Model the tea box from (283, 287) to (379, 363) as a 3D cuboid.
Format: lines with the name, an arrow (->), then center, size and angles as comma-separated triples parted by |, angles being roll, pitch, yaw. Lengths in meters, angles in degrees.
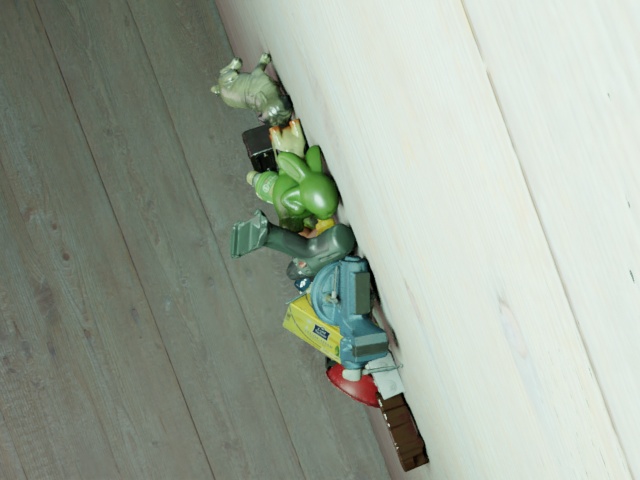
tea box -> 0.022, 0.175, 1.100 | 0.098, 0.170, 0.068 | -39, -27, -54

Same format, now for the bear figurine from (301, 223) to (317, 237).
bear figurine -> -0.005, -0.001, 1.306 | 0.120, 0.132, 0.195 | 36, -169, 27

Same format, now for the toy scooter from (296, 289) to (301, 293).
toy scooter -> -0.001, 0.130, 1.563 | 0.183, 0.135, 0.075 | 78, 169, -74

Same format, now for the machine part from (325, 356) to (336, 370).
machine part -> 0.082, 0.317, 1.381 | 0.084, 0.139, 0.039 | 76, -167, -72

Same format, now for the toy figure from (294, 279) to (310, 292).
toy figure -> -0.009, 0.073, 1.448 | 0.064, 0.154, 0.057 | 24, 159, 44

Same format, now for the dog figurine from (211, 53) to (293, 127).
dog figurine -> -0.157, -0.319, 1.220 | 0.121, 0.172, 0.191 | 58, -167, -47

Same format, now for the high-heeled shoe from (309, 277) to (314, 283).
high-heeled shoe -> -0.009, 0.076, 1.263 | 0.145, 0.086, 0.249 | 37, 172, -18

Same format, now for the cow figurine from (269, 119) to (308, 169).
cow figurine -> -0.066, -0.193, 1.231 | 0.195, 0.085, 0.127 | 178, 74, -83

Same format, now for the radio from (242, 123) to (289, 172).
radio -> -0.122, -0.230, 1.410 | 0.229, 0.131, 0.073 | 89, 163, -78

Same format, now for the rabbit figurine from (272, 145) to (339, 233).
rabbit figurine -> -0.014, -0.095, 1.007 | 0.170, 0.121, 0.159 | 8, 113, 65

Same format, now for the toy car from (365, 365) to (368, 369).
toy car -> 0.096, 0.217, 1.266 | 0.073, 0.056, 0.202 | 63, -174, -68

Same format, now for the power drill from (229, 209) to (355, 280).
power drill -> -0.062, 0.021, 1.004 | 0.232, 0.207, 0.086 | -26, 50, 48

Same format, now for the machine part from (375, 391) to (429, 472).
machine part -> 0.170, 0.394, 1.138 | 0.179, 0.056, 0.179 | 163, 87, -88

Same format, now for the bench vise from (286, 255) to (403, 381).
bench vise -> 0.039, 0.131, 0.982 | 0.241, 0.129, 0.223 | 14, 119, 64
